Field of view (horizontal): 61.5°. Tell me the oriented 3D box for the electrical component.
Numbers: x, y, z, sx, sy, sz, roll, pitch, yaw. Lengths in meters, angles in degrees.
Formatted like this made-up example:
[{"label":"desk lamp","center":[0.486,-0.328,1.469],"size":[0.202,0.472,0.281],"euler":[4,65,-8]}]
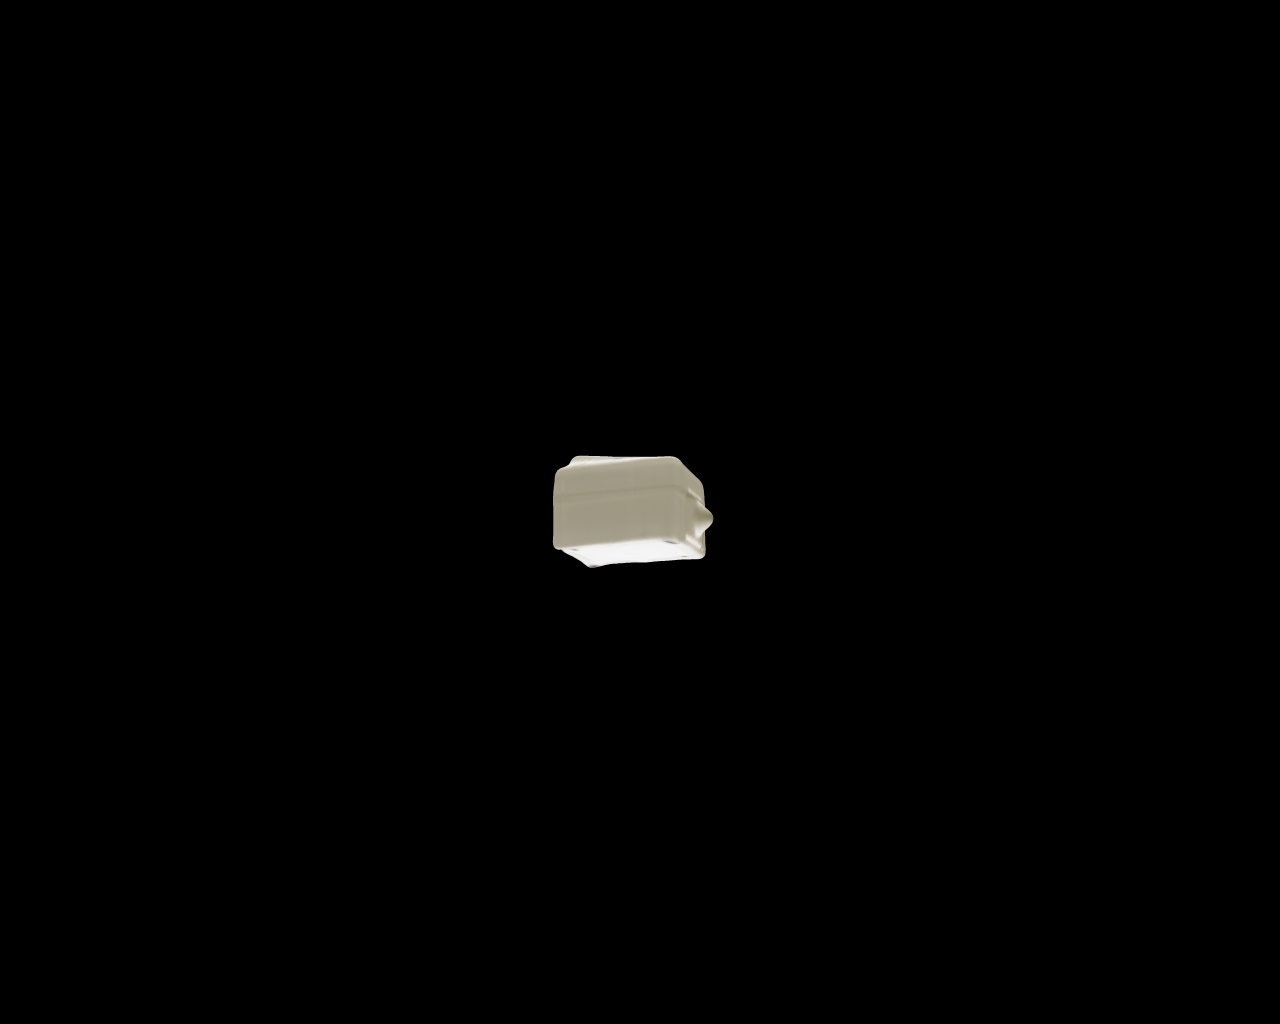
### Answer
[{"label":"electrical component","center":[0.001,-0.003,0.650],"size":[0.096,0.061,0.061],"euler":[-5,-15,18]}]
